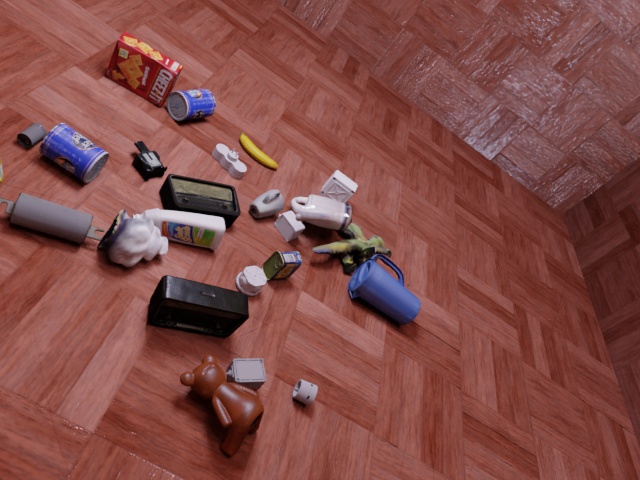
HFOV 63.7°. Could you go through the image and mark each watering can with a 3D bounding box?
[{"bbox_3d":[0.005,-0.090,1.788,0.224,0.103,0.352,14,15,-6],"label":"watering can"}]

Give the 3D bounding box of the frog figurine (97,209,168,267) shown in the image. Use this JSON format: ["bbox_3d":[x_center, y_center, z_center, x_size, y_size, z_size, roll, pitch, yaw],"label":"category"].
[{"bbox_3d":[-0.466,0.009,1.328,0.158,0.122,0.139,32,69,-29],"label":"frog figurine"}]

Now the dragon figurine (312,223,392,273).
[{"bbox_3d":[0.107,0.005,1.891,0.408,0.120,0.248,16,26,-34],"label":"dragon figurine"}]
